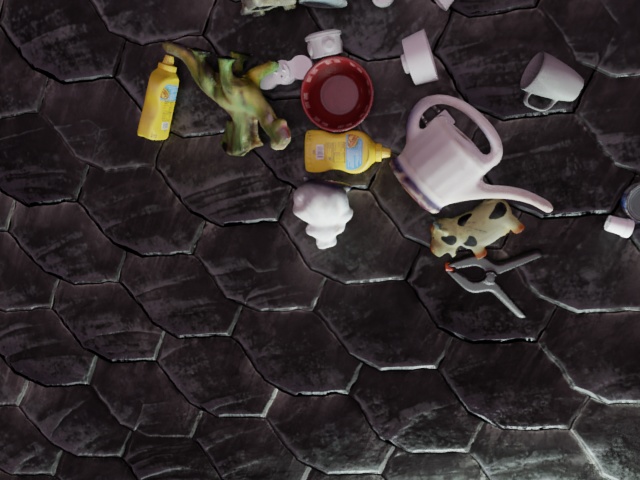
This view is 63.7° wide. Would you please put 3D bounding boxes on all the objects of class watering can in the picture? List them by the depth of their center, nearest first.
[{"bbox_3d":[0.294,-0.139,1.082,0.221,0.105,0.350,-43,78,26],"label":"watering can"}]

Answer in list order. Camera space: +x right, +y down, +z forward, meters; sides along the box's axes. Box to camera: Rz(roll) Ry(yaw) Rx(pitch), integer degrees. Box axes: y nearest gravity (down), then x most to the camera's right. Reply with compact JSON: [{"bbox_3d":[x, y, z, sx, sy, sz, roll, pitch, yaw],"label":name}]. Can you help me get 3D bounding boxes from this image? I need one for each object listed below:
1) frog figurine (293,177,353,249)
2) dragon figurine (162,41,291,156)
[{"bbox_3d":[0.004,-0.059,1.173,0.137,0.123,0.159,8,92,-12],"label":"frog figurine"},{"bbox_3d":[-0.210,-0.302,1.154,0.413,0.124,0.238,24,123,34],"label":"dragon figurine"}]
